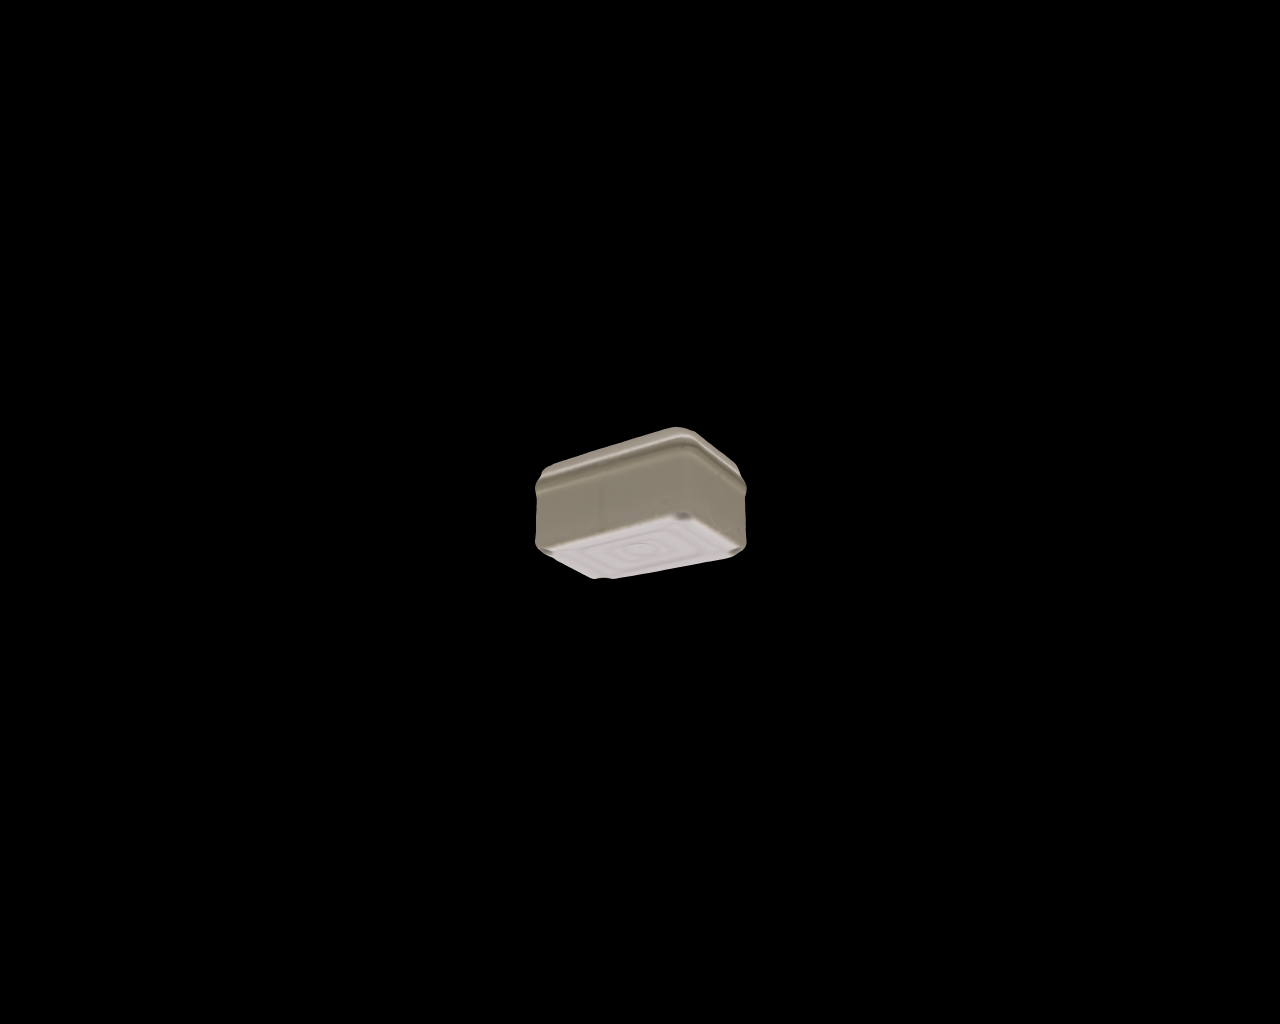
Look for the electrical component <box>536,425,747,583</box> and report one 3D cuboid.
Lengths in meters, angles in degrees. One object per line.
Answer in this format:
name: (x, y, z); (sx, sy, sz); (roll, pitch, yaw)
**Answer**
electrical component: (0.001, -0.003, 0.650); (0.113, 0.057, 0.078); (-14, -27, 29)
